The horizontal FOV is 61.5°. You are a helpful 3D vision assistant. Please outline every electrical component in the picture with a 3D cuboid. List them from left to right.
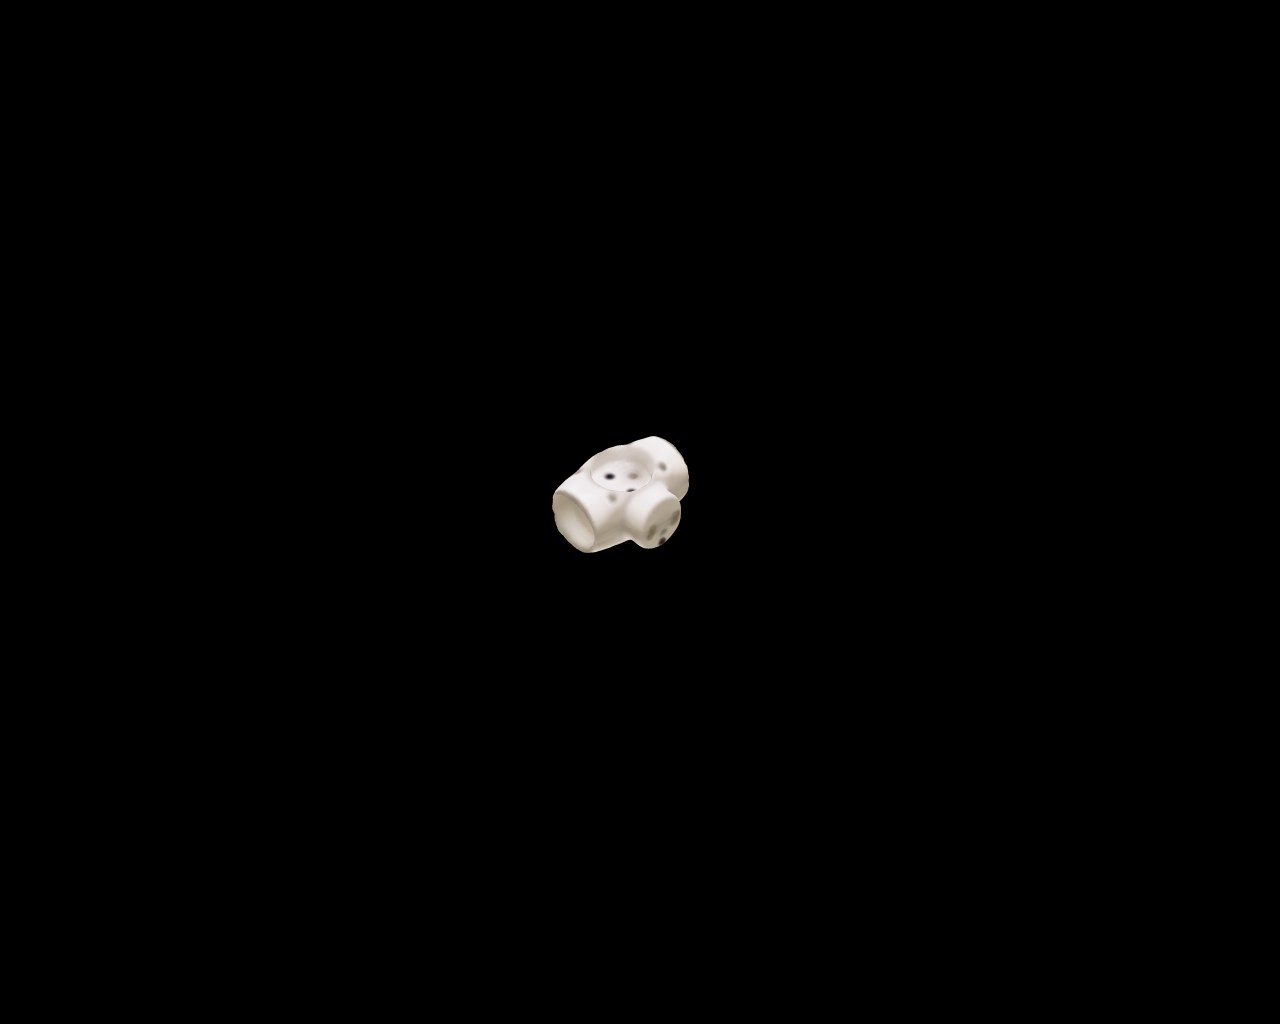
[{"bbox_3d":[0.001,-0.003,0.650,0.077,0.044,0.079,-31,51,-30],"label":"electrical component"}]
